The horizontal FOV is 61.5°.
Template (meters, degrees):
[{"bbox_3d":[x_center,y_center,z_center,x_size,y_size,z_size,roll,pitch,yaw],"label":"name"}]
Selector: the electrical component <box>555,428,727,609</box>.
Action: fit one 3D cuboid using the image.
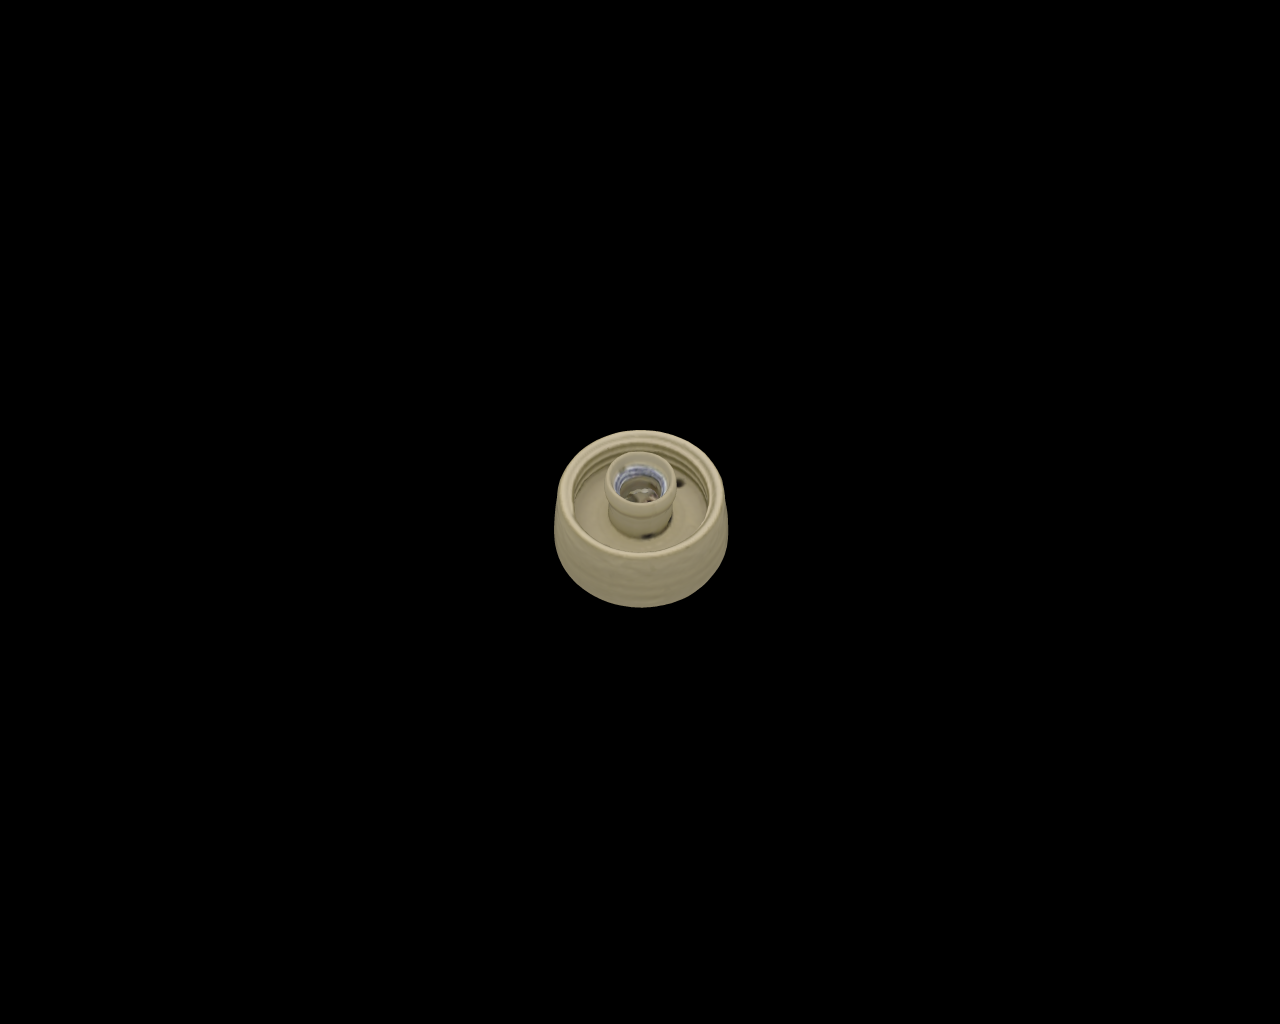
[{"bbox_3d":[0.001,-0.003,0.650,0.108,0.108,0.060,0,-37,0],"label":"electrical component"}]
